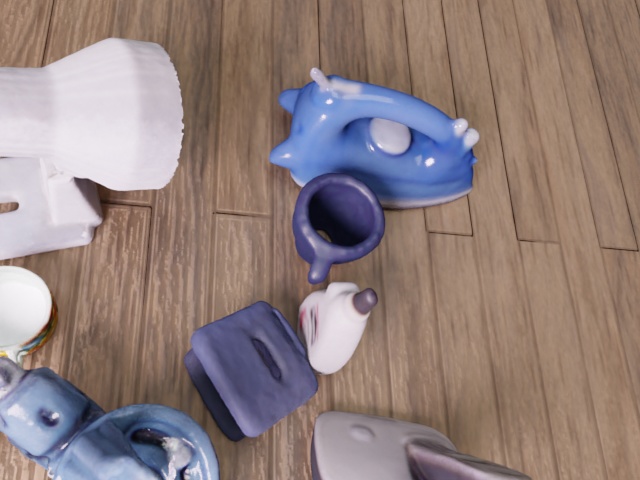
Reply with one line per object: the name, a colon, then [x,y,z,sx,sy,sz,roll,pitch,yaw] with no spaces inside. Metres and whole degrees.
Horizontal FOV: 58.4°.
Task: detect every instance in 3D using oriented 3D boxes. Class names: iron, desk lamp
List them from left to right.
desk lamp: [-0.223,-0.070,0.471,0.204,0.213,0.118,-14,73,-22]
iron: [0.082,-0.114,0.627,0.259,0.141,0.118,11,66,-13]

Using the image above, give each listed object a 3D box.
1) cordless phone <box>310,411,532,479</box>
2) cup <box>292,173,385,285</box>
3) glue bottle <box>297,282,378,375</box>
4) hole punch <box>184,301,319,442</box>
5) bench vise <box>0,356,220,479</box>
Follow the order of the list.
cordless phone: [0.076,0.189,0.479,0.148,0.185,0.094,11,66,-13]
cup: [0.005,0.002,0.582,0.092,0.095,0.118,24,64,-7]
glue bottle: [0.016,0.072,0.513,0.037,0.173,0.078,1,68,-17]
hole punch: [-0.059,0.112,0.519,0.101,0.091,0.108,-29,80,-25]
bench vise: [-0.160,0.161,0.395,0.207,0.219,0.121,23,64,-8]
